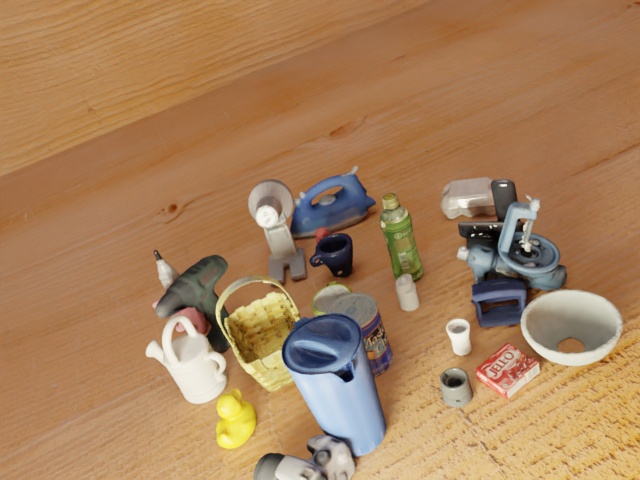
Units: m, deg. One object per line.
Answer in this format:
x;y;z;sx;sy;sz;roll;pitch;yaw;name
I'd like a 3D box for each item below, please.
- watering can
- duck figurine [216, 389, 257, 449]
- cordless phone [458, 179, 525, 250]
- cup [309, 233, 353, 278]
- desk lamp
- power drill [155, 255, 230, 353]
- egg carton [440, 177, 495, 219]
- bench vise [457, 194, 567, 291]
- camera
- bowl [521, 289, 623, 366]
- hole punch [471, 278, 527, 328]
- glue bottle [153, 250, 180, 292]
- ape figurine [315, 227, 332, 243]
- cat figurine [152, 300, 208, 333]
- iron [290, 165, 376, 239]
-0.279;0.239;1.181;0.172;0.194;0.101;-15;33;7;watering can
-0.169;0.334;1.089;0.077;0.086;0.104;-5;36;21;duck figurine
0.383;-0.063;1.293;0.147;0.185;0.094;-1;37;25;cordless phone
0.034;0.051;1.387;0.118;0.095;0.091;-32;35;-19;cup
-0.110;-0.029;1.466;0.118;0.214;0.203;-17;33;4;desk lamp
-0.262;0.152;1.286;0.075;0.209;0.230;-2;37;24;power drill
0.385;-0.107;1.463;0.150;0.069;0.107;-6;36;20;egg carton
0.379;0.017;1.148;0.207;0.220;0.121;-11;34;13;bench vise
-0.035;0.381;0.939;0.136;0.101;0.143;9;42;36;camera
0.450;0.169;1.026;0.167;0.075;0.167;-13;34;9;bowl
0.355;0.110;1.144;0.108;0.091;0.101;-10;34;14;hole punch
-0.385;0.095;1.462;0.037;0.173;0.078;-15;33;6;glue bottle
0.013;0.005;1.466;0.076;0.092;0.078;0;38;27;ape figurine
-0.334;0.164;1.388;0.127;0.118;0.067;-1;37;26;cat figurine
0.015;-0.105;1.580;0.258;0.142;0.118;-23;33;-5;iron
